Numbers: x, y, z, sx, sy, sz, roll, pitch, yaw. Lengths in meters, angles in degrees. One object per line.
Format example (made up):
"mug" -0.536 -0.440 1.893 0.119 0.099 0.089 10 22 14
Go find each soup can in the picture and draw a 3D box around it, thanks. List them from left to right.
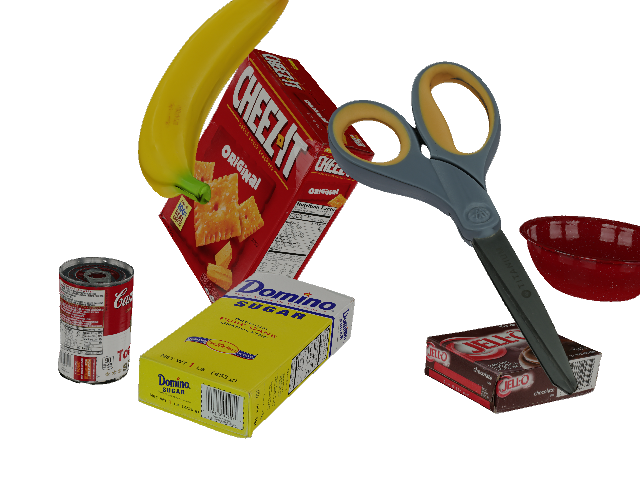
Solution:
"soup can" -0.210 0.075 0.991 0.068 0.102 0.068 5 18 -2

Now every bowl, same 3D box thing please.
"bowl" 0.282 0.022 1.090 0.162 0.055 0.162 4 17 -1

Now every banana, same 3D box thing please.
"banana" -0.072 -0.093 0.677 0.070 0.197 0.037 3 -37 17

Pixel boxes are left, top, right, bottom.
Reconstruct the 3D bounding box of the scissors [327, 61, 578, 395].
"scissors" 0.054 -0.011 0.499 0.096 0.201 0.016 -6 -40 4

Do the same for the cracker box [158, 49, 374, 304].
"cracker box" -0.061 -0.052 1.040 0.071 0.214 0.164 6 36 -41

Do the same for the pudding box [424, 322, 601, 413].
"pudding box" 0.155 0.100 0.866 0.113 0.039 0.090 -4 17 -32

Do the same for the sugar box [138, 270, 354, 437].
"sugar box" -0.051 0.080 0.815 0.093 0.048 0.176 16 28 21
